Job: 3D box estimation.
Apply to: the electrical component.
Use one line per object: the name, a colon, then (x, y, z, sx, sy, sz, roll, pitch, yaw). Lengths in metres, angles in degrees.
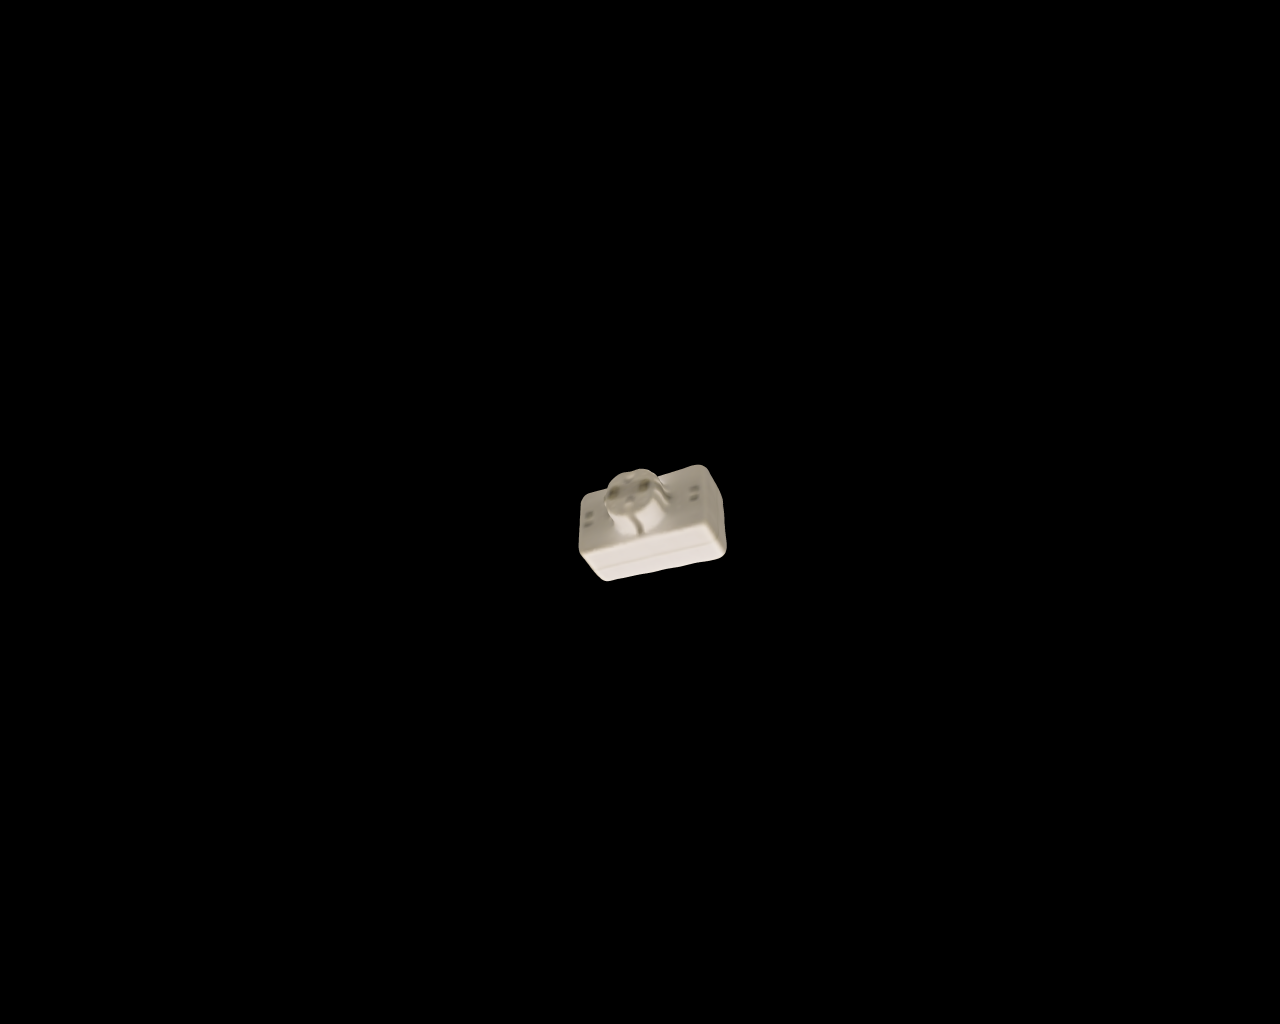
electrical component: (0.001, -0.003, 0.650, 0.083, 0.047, 0.075, -14, -40, 17)
